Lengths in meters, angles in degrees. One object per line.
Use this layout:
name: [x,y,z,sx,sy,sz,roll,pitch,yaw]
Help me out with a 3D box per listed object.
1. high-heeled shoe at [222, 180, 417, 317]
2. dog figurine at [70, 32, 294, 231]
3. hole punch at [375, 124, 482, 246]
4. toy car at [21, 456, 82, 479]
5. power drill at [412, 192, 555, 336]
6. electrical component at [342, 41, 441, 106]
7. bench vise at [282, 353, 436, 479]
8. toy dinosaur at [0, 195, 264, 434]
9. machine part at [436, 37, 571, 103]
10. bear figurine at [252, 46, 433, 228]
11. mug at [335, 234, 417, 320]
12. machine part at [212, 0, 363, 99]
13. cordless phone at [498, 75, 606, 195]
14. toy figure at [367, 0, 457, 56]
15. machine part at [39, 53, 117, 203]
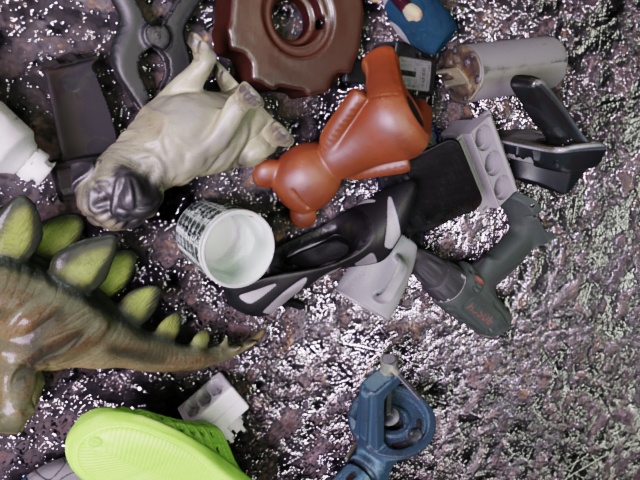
high-heeled shoe: [-0.001,-0.002,0.631,0.248,0.086,0.145,-49,139,8]
dog figurine: [-0.137,-0.082,0.543,0.190,0.121,0.172,-45,153,3]
hole punch: [0.138,-0.081,0.718,0.116,0.092,0.142,-25,119,9]
toy car: [-0.260,0.282,0.564,0.161,0.109,0.103,36,60,-20]
power drill: [0.247,0.026,0.798,0.207,0.086,0.231,-52,122,-14]
electrical component: [0.090,-0.209,0.674,0.119,0.048,0.074,1,100,-31]
bench vise: [0.072,0.255,0.715,0.224,0.129,0.240,-25,130,-31]
toy dinosaur: [-0.265,0.071,0.505,0.471,0.105,0.198,30,82,-36]
machine part: [0.257,-0.238,0.745,0.243,0.079,0.079,-16,109,-26]
bear figurine: [0.027,-0.108,0.622,0.196,0.132,0.120,-27,125,28]
mug: [0.081,0.039,0.692,0.081,0.109,0.107,30,82,-6]
machine part: [-0.032,-0.242,0.591,0.179,0.056,0.179,-8,106,-29]
cordless phone: [0.287,-0.157,0.737,0.184,0.147,0.088,39,89,-32]
toy figure: [0.093,-0.285,0.632,0.154,0.064,0.058,45,89,4]
machine part: [-0.231,-0.108,0.520,0.084,0.039,0.138,-11,108,-23]
